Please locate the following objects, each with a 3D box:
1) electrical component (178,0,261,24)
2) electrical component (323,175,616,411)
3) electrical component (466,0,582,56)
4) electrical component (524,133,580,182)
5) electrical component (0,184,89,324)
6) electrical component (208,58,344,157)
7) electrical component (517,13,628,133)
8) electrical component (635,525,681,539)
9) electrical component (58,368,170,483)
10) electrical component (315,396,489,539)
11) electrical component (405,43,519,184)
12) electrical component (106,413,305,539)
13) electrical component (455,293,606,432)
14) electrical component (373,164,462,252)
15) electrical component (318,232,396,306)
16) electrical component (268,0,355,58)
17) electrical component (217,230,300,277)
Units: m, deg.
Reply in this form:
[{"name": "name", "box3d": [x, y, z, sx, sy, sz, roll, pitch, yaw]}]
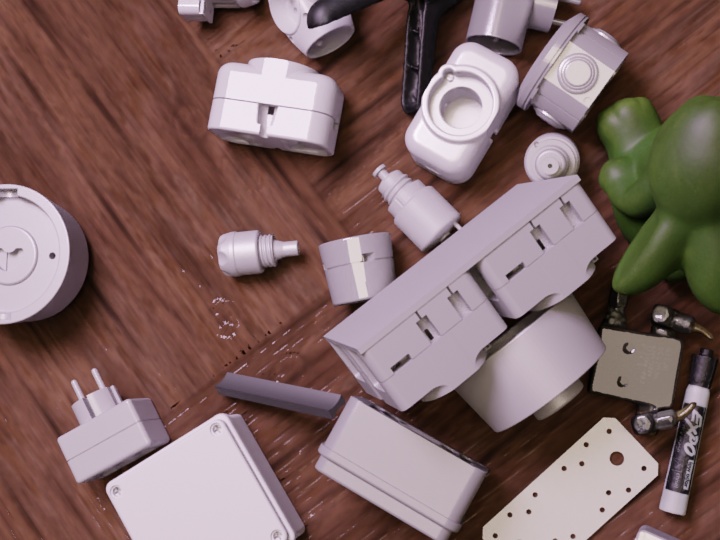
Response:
[{"name": "electrical component", "box3d": [-0.109, -0.236, 0.849, 0.057, 0.058, 0.078, 3, 84, 12]}, {"name": "electrical component", "box3d": [0.076, 0.016, 0.745, 0.186, 0.105, 0.060, -38, 99, -10]}, {"name": "electrical component", "box3d": [0.128, -0.202, 0.815, 0.079, 0.043, 0.077, 14, 86, 2]}, {"name": "electrical component", "box3d": [0.140, -0.079, 0.787, 0.040, 0.078, 0.040, 2, 100, 12]}, {"name": "electrical component", "box3d": [-0.268, -0.009, 0.850, 0.108, 0.060, 0.108, -1, 84, 9]}, {"name": "electrical component", "box3d": [-0.064, -0.127, 0.832, 0.095, 0.054, 0.059, 10, 86, 10]}, {"name": "electrical component", "box3d": [0.155, -0.142, 0.787, 0.051, 0.080, 0.080, 36, 91, 6]}, {"name": "electrical component", "box3d": [0.218, 0.221, 0.753, 0.096, 0.061, 0.061, 22, 88, 19]}, {"name": "electrical component", "box3d": [-0.198, 0.115, 0.833, 0.066, 0.047, 0.076, -29, 81, 5]}, {"name": "electrical component", "box3d": [0.031, 0.143, 0.779, 0.113, 0.078, 0.057, 29, 87, 11]}, {"name": "electrical component", "box3d": [0.077, -0.118, 0.806, 0.054, 0.059, 0.095, 31, 90, 11]}, {"name": "electrical component", "box3d": [-0.115, 0.180, 0.809, 0.109, 0.056, 0.108, -32, 80, 4]}, {"name": "electrical component", "box3d": [0.123, 0.070, 0.759, 0.108, 0.108, 0.060, -38, 86, 4]}, {"name": "electrical component", "box3d": [0.041, -0.049, 0.815, 0.040, 0.040, 0.078, -44, 79, 3]}, {"name": "electrical component", "box3d": [0.000, 0.000, 0.810, 0.055, 0.055, 0.047, -11, 87, 8]}, {"name": "electrical component", "box3d": [-0.035, -0.217, 0.827, 0.044, 0.079, 0.077, -23, 79, -31]}, {"name": "electrical component", "box3d": [-0.078, -0.014, 0.834, 0.061, 0.035, 0.035, -5, 84, 6]}]
